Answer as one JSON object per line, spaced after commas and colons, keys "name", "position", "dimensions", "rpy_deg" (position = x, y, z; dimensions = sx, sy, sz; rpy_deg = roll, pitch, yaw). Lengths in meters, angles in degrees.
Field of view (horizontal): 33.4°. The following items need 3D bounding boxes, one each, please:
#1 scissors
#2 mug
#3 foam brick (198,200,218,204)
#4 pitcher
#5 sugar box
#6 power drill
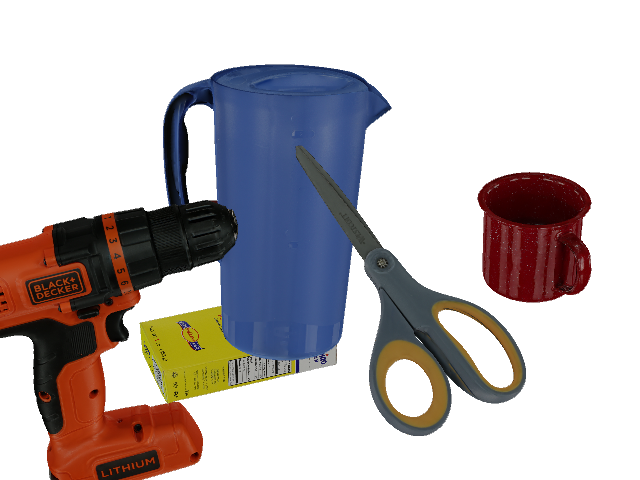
{"name": "scissors", "position": [0.028, 0.033, 0.624], "dimensions": [0.202, 0.096, 0.016], "rpy_deg": [40, -20, 17]}
{"name": "mug", "position": [0.187, 0.004, 0.903], "dimensions": [0.093, 0.081, 0.117], "rpy_deg": [-20, 36, -24]}
{"name": "foam brick", "position": [-0.111, -0.015, 1.286], "dimensions": [0.078, 0.053, 0.051], "rpy_deg": [-3, 28, 0]}
{"name": "pitcher", "position": [-0.040, -0.026, 0.915], "dimensions": [0.149, 0.243, 0.144], "rpy_deg": [20, 25, 40]}
{"name": "sugar box", "position": [-0.081, 0.101, 1.053], "dimensions": [0.176, 0.048, 0.093], "rpy_deg": [-14, 33, -18]}
{"name": "power drill", "position": [-0.132, 0.070, 0.707], "dimensions": [0.184, 0.187, 0.057], "rpy_deg": [-13, 27, -7]}
